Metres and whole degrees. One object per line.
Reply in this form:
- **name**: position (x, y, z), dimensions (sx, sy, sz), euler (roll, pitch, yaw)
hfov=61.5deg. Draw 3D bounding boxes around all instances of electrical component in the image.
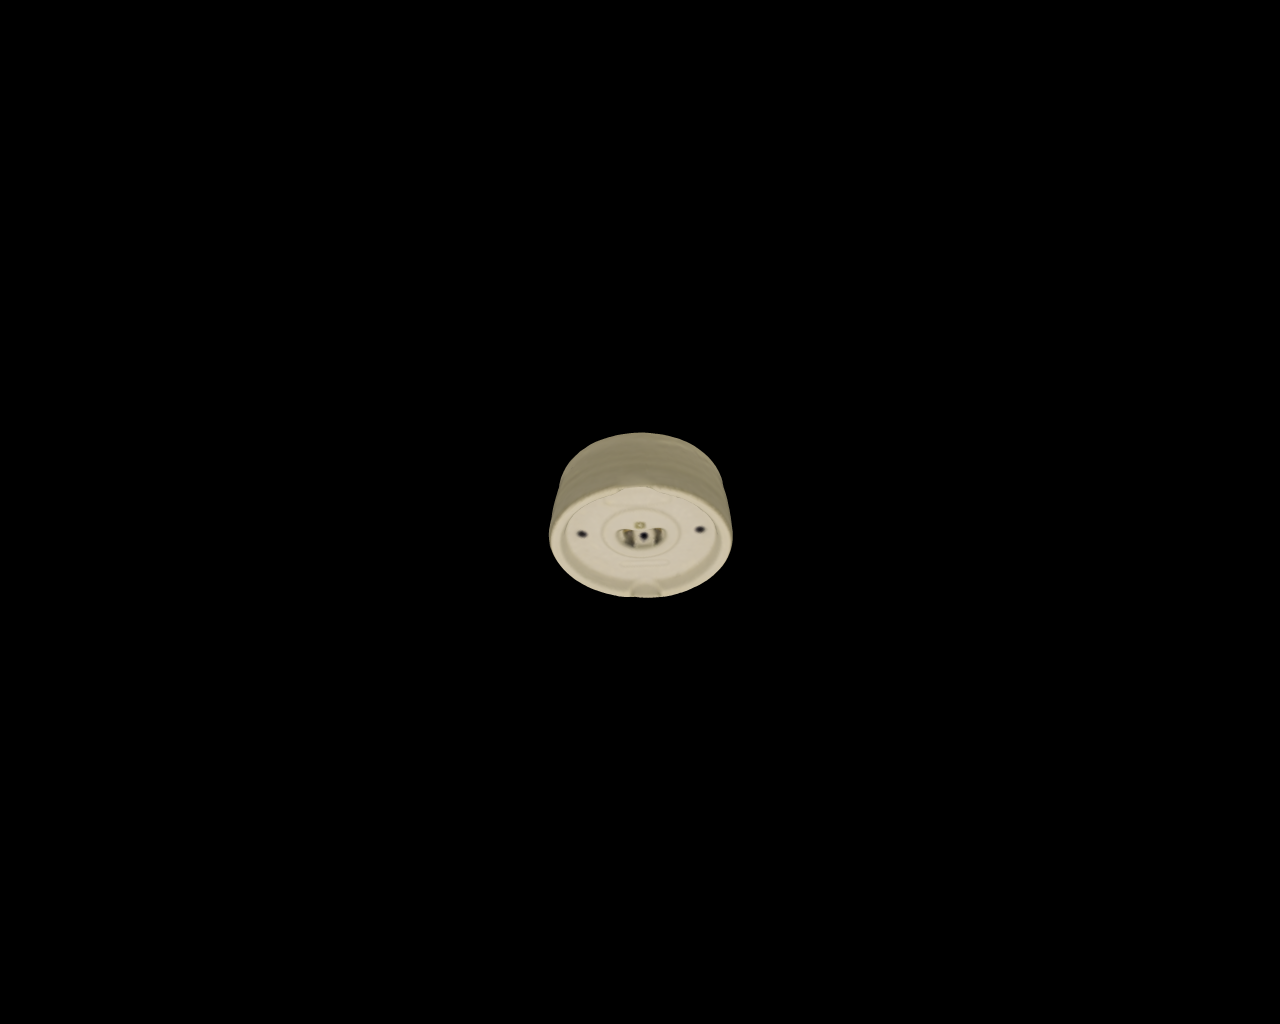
- **electrical component**: position (0.001, -0.003, 0.650), dimensions (0.108, 0.060, 0.108), euler (0, -41, 0)
